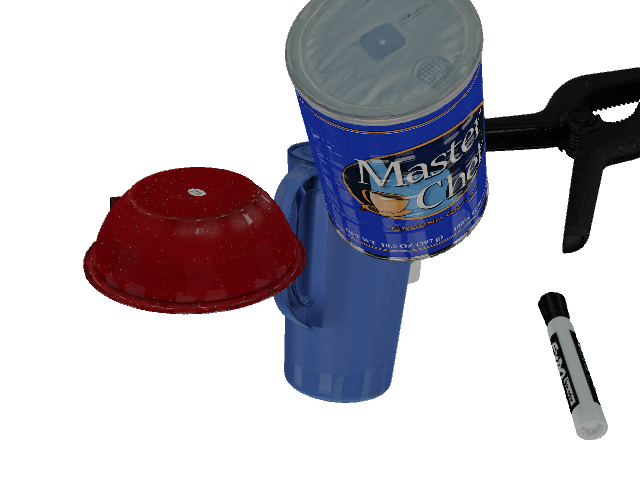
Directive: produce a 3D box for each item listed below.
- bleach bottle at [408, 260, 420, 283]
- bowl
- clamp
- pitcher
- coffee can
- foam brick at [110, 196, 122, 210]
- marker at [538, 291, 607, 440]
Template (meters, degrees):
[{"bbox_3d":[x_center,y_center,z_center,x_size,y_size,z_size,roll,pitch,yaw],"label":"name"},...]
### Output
[{"bbox_3d":[0.072,-0.073,1.208,0.102,0.251,0.068,-7,21,-24],"label":"bleach bottle"},{"bbox_3d":[-0.090,-0.010,0.765,0.162,0.055,0.162,1,27,-1],"label":"bowl"},{"bbox_3d":[0.208,-0.076,0.841,0.209,0.036,0.165,-26,50,-19],"label":"clamp"},{"bbox_3d":[0.019,0.030,1.027,0.149,0.243,0.145,3,15,-7],"label":"pitcher"},{"bbox_3d":[0.042,-0.067,0.606,0.103,0.103,0.140,0,-31,11],"label":"coffee can"},{"bbox_3d":[-0.183,-0.016,1.134,0.078,0.051,0.053,-3,24,-16],"label":"foam brick"},{"bbox_3d":[0.160,0.076,0.686,0.020,0.020,0.121,0,39,-3],"label":"marker"}]
